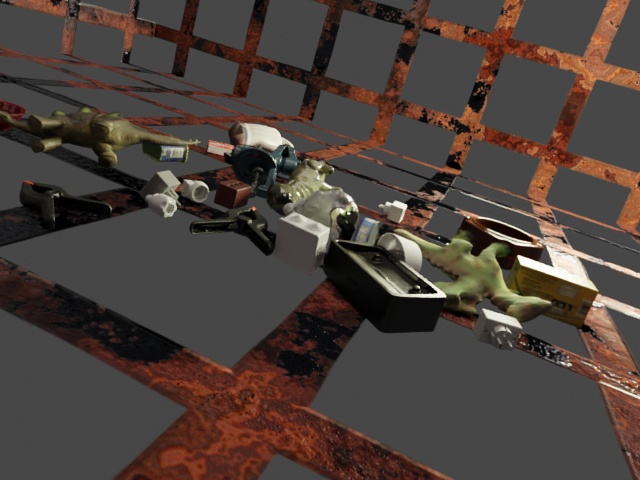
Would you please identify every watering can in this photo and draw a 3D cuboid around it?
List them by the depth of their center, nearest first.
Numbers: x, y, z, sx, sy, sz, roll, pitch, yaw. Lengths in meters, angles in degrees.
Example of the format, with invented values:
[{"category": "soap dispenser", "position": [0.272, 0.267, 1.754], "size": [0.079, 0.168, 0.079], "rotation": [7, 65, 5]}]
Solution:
[{"category": "watering can", "position": [-0.229, -0.373, 1.876], "size": [0.224, 0.102, 0.353], "rotation": [5, 22, -28]}]

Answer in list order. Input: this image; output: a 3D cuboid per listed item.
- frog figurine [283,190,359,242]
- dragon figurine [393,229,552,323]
[{"category": "frog figurine", "position": [0.004, -0.059, 1.174], "size": [0.160, 0.124, 0.135], "rotation": [20, -18, 37]}, {"category": "dragon figurine", "position": [0.276, 0.070, 1.077], "size": [0.413, 0.120, 0.245], "rotation": [19, 24, 35]}]
